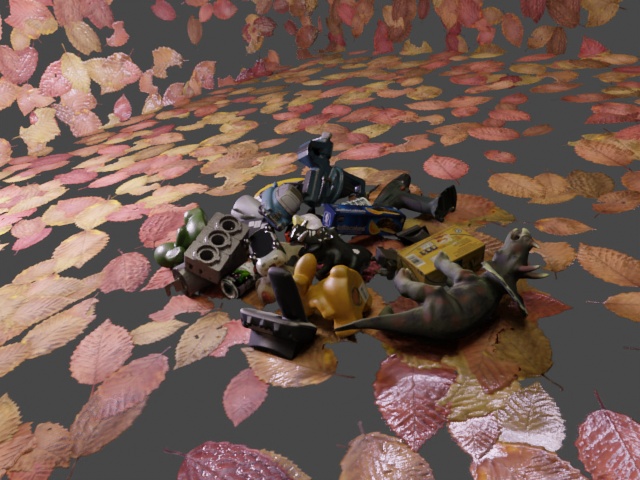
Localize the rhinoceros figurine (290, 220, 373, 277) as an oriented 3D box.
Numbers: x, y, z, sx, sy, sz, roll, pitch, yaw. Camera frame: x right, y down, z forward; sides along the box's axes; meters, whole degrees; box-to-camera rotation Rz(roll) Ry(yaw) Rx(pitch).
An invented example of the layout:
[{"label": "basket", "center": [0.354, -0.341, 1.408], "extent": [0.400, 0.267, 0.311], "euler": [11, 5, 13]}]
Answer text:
[{"label": "rhinoceros figurine", "center": [0.022, 0.024, 1.188], "extent": [0.190, 0.112, 0.073], "euler": [22, 32, -6]}]

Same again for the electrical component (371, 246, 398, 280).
[{"label": "electrical component", "center": [0.153, 0.050, 1.218], "extent": [0.078, 0.045, 0.102], "euler": [9, 23, -27]}]

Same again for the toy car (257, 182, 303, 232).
[{"label": "toy car", "center": [-0.099, -0.099, 1.431], "extent": [0.103, 0.109, 0.162], "euler": [-39, 16, 16]}]

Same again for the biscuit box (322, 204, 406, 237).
[{"label": "biscuit box", "center": [0.108, -0.048, 1.315], "extent": [0.203, 0.059, 0.063], "euler": [1, 28, -25]}]

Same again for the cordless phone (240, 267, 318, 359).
[{"label": "cordless phone", "center": [-0.092, 0.124, 1.017], "extent": [0.147, 0.184, 0.089], "euler": [10, 39, 32]}]

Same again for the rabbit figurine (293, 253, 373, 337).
[{"label": "rabbit figurine", "center": [-0.004, 0.115, 1.066], "extent": [0.173, 0.162, 0.122], "euler": [-13, 36, 34]}]

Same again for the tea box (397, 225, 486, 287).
[{"label": "tea box", "center": [0.260, 0.042, 1.157], "extent": [0.170, 0.068, 0.098], "euler": [-21, 39, -22]}]

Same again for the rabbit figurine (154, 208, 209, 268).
[{"label": "rabbit figurine", "center": [-0.343, 0.027, 1.382], "extent": [0.170, 0.121, 0.159], "euler": [-30, 37, 2]}]

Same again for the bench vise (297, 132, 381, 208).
[{"label": "bench vise", "center": [0.042, -0.180, 1.510], "extent": [0.129, 0.240, 0.223], "euler": [-29, 50, 51]}]

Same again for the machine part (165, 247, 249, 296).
[{"label": "machine part", "center": [-0.262, 0.063, 1.289], "extent": [0.243, 0.079, 0.079], "euler": [-28, 33, -31]}]

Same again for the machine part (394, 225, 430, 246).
[{"label": "machine part", "center": [0.242, 0.000, 1.281], "extent": [0.084, 0.039, 0.139], "euler": [-14, 27, -18]}]

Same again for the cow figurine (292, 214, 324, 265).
[{"label": "cow figurine", "center": [-0.002, -0.002, 1.322], "extent": [0.098, 0.068, 0.167], "euler": [-12, 42, -19]}]

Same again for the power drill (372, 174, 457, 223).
[{"label": "power drill", "center": [0.258, -0.118, 1.445], "extent": [0.208, 0.085, 0.232], "euler": [16, 39, 33]}]

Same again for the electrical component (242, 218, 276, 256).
[{"label": "electrical component", "center": [-0.186, -0.006, 1.410], "extent": [0.134, 0.058, 0.115], "euler": [-6, 31, 8]}]

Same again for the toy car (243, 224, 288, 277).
[{"label": "toy car", "center": [-0.122, 0.020, 1.193], "extent": [0.073, 0.056, 0.202], "euler": [-31, 23, -3]}]

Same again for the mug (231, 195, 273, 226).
[{"label": "mug", "center": [-0.185, -0.072, 1.492], "extent": [0.107, 0.080, 0.109], "euler": [24, 13, 30]}]

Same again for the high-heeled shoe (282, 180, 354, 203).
[{"label": "high-heeled shoe", "center": [-0.004, -0.150, 1.629], "extent": [0.249, 0.086, 0.145], "euler": [-2, -6, -22]}]

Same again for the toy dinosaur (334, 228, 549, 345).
[{"label": "toy dinosaur", "center": [0.241, 0.123, 0.991], "extent": [0.405, 0.131, 0.192], "euler": [-30, 33, -21]}]

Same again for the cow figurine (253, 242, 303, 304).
[{"label": "cow figurine", "center": [-0.081, 0.077, 1.207], "extent": [0.127, 0.085, 0.195], "euler": [-2, 28, 27]}]
